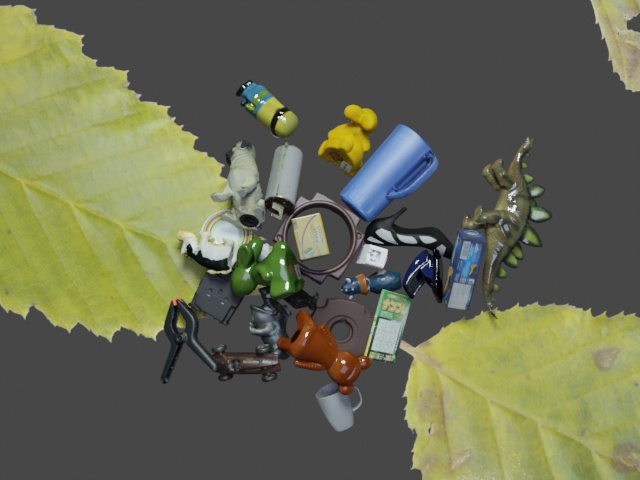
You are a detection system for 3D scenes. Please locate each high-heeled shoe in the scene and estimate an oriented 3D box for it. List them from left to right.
[{"bbox_3d":[0.239,0.017,1.393,0.248,0.086,0.145,38,115,-13],"label":"high-heeled shoe"}]

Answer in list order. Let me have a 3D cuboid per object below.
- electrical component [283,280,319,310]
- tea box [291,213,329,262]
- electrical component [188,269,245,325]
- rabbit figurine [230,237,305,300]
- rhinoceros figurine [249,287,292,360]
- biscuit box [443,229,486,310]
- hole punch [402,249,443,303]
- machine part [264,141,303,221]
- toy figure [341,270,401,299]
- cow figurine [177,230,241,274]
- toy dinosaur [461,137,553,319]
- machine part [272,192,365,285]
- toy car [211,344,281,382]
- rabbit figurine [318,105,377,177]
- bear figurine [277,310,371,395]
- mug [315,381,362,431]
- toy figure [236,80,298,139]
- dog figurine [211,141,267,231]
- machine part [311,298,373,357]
[{"bbox_3d":[-0.051,0.136,1.357,0.102,0.078,0.045,37,111,35],"label":"electrical component"},{"bbox_3d":[-0.023,-0.002,1.238,0.068,0.169,0.098,-12,88,-2],"label":"tea box"},{"bbox_3d":[-0.251,0.133,1.360,0.115,0.058,0.134,28,86,-2],"label":"electrical component"},{"bbox_3d":[-0.146,0.078,1.282,0.170,0.121,0.159,-16,97,17],"label":"rabbit figurine"},{"bbox_3d":[-0.122,0.212,1.352,0.112,0.073,0.190,-18,87,-3],"label":"rhinoceros figurine"},{"bbox_3d":[0.359,0.074,1.346,0.059,0.063,0.202,7,115,-1],"label":"biscuit box"},{"bbox_3d":[0.264,0.091,1.355,0.092,0.142,0.116,0,65,25],"label":"hole punch"},{"bbox_3d":[-0.088,-0.151,1.343,0.079,0.079,0.243,8,57,-2],"label":"machine part"},{"bbox_3d":[0.131,0.114,1.380,0.155,0.058,0.064,-7,81,2],"label":"toy figure"},{"bbox_3d":[-0.285,0.031,1.331,0.168,0.068,0.098,12,80,18],"label":"cow figurine"},{"bbox_3d":[0.478,-0.039,1.385,0.199,0.105,0.471,21,90,-5],"label":"toy dinosaur"},{"bbox_3d":[-0.003,-0.004,1.367,0.201,0.087,0.201,32,84,0],"label":"machine part"},{"bbox_3d":[-0.187,0.301,1.311,0.202,0.053,0.089,-5,96,30],"label":"toy car"},{"bbox_3d":[0.086,-0.276,1.371,0.122,0.162,0.173,33,67,12],"label":"rabbit figurine"},{"bbox_3d":[0.013,0.271,1.290,0.195,0.132,0.120,35,85,-19],"label":"bear figurine"},{"bbox_3d":[0.054,0.415,1.348,0.110,0.081,0.107,-20,98,-12],"label":"mug"},{"bbox_3d":[-0.136,-0.334,1.381,0.082,0.089,0.180,-45,91,2],"label":"toy figure"},{"bbox_3d":[-0.181,-0.138,1.365,0.121,0.172,0.191,-2,47,14],"label":"dog figurine"},{"bbox_3d":[0.053,0.232,1.368,0.179,0.056,0.179,0,85,-4],"label":"machine part"}]
